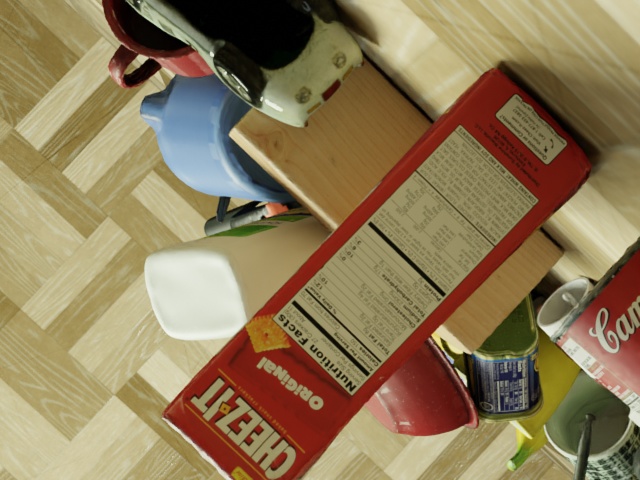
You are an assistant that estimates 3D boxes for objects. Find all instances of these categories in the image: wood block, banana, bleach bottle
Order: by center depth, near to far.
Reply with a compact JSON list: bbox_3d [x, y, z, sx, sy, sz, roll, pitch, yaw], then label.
[{"bbox_3d":[0.046,-0.031,0.700,0.206,0.091,0.090,43,178,-7],"label":"wood block"},{"bbox_3d":[-0.005,0.001,0.800,0.103,0.250,0.068,-7,102,42],"label":"bleach bottle"},{"bbox_3d":[0.168,0.131,0.998,0.198,0.069,0.037,-120,27,-53],"label":"banana"}]

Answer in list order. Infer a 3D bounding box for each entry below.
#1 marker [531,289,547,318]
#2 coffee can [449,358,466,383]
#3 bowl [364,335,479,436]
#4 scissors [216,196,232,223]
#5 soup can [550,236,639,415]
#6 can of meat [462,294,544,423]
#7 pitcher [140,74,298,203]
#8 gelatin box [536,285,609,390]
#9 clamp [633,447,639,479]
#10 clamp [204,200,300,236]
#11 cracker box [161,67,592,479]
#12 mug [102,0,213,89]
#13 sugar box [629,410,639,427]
[{"bbox_3d":[0.153,0.034,0.894,0.020,0.020,0.121,45,177,-42],"label":"marker"},{"bbox_3d":[0.134,0.088,1.129,0.140,0.103,0.102,42,177,23],"label":"coffee can"},{"bbox_3d":[0.052,0.099,0.838,0.162,0.055,0.162,50,168,14],"label":"bowl"},{"bbox_3d":[-0.089,-0.110,1.057,0.096,0.016,0.201,64,-153,-27],"label":"scissors"},{"bbox_3d":[0.168,0.054,0.495,0.102,0.068,0.068,42,177,14],"label":"soup can"},{"bbox_3d":[0.137,0.074,0.816,0.084,0.057,0.102,77,-171,-47],"label":"can of meat"},{"bbox_3d":[-0.046,-0.092,0.894,0.145,0.149,0.243,60,170,-15],"label":"pitcher"},{"bbox_3d":[0.203,0.081,0.774,0.089,0.030,0.073,41,176,34],"label":"gelatin box"},{"bbox_3d":[0.283,0.197,0.860,0.120,0.039,0.171,-1,140,25],"label":"clamp"},{"bbox_3d":[-0.033,-0.039,1.028,0.036,0.164,0.210,62,174,-7],"label":"clamp"},{"bbox_3d":[0.027,0.026,0.538,0.072,0.213,0.164,43,178,3],"label":"cracker box"},{"bbox_3d":[-0.103,-0.154,0.752,0.093,0.117,0.081,39,-178,10],"label":"mug"},{"bbox_3d":[0.241,0.116,0.647,0.093,0.048,0.176,42,180,18],"label":"sugar box"}]
